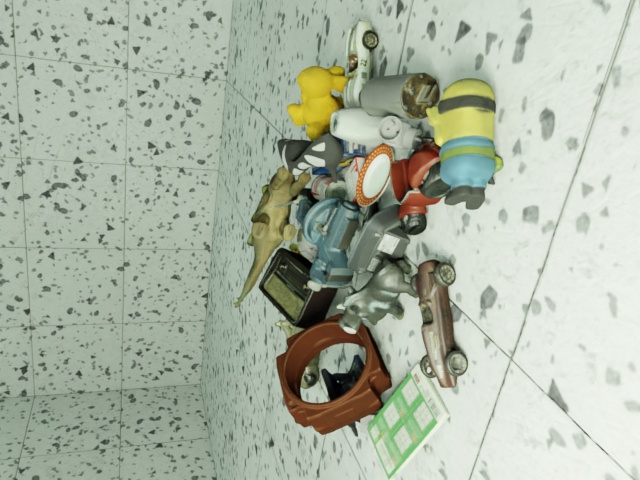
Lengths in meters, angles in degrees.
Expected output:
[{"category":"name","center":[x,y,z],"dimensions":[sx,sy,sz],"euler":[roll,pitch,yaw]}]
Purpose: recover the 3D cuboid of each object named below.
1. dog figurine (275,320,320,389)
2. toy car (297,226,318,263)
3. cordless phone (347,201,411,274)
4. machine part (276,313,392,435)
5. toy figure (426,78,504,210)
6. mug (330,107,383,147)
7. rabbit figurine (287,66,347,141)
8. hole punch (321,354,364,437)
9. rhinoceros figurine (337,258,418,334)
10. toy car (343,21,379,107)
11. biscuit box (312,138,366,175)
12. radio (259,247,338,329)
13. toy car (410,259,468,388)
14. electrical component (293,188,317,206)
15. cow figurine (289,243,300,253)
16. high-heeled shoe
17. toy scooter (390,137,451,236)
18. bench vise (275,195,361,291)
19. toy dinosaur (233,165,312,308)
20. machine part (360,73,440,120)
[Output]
[{"category":"dog figurine","center":[-0.025,0.284,1.382],"dimensions":[0.172,0.121,0.190],"euler":[143,112,-69]},{"category":"toy car","center":[-0.003,-0.004,1.299],"dimensions":[0.109,0.103,0.161],"euler":[178,91,-69]},{"category":"cordless phone","center":[0.113,-0.034,1.034],"dimensions":[0.184,0.089,0.146],"euler":[-82,9,-46]},{"category":"machine part","center":[0.023,0.257,1.056],"dimensions":[0.087,0.201,0.202],"euler":[59,-173,-41]},{"category":"toy figure","center":[0.209,-0.137,0.752],"dimensions":[0.089,0.082,0.180],"euler":[-20,61,48]},{"category":"mug","center":[0.073,-0.236,1.093],"dimensions":[0.110,0.107,0.080],"euler":[-140,55,-63]},{"category":"rabbit figurine","center":[0.006,-0.324,1.214],"dimensions":[0.122,0.162,0.173],"euler":[58,176,30]},{"category":"hole punch","center":[0.071,0.317,1.125],"dimensions":[0.115,0.092,0.142],"euler":[63,179,-44]},{"category":"rhinoceros figurine","center":[0.100,0.111,0.990],"dimensions":[0.190,0.112,0.073],"euler":[-55,39,42]},{"category":"toy car","center":[0.083,-0.359,1.146],"dimensions":[0.073,0.056,0.201],"euler":[-164,76,-70]},{"category":"biscuit box","center":[0.039,-0.200,1.254],"dimensions":[0.203,0.059,0.062],"euler":[159,110,-69]},{"category":"radio","center":[-0.057,0.115,1.323],"dimensions":[0.230,0.073,0.131],"euler":[35,100,54]},{"category":"toy car","center":[0.183,0.130,0.852],"dimensions":[0.089,0.053,0.202],"euler":[148,122,-63]},{"category":"electrical component","center":[-0.029,-0.112,1.418],"dimensions":[0.119,0.075,0.047],"euler":[-154,66,-73]},{"category":"cow figurine","center":[-0.052,0.098,1.477],"dimensions":[0.098,0.068,0.167],"euler":[106,160,-48]},{"category":"high-heeled shoe","center":[-0.037,-0.213,1.196],"dimensions":[0.249,0.086,0.145],"euler":[34,156,37]},{"category":"toy scooter","center":[0.164,-0.106,0.887],"dimensions":[0.183,0.075,0.135],"euler":[112,153,-54]},{"category":"bench vise","center":[0.003,-0.013,1.185],"dimensions":[0.241,0.129,0.223],"euler":[49,138,44]},{"category":"toy dinosaur","center":[-0.126,-0.038,1.374],"dimensions":[0.471,0.105,0.199],"euler":[-67,13,-4]},{"category":"machine part","center":[0.138,-0.254,0.957],"dimensions":[0.243,0.079,0.079],"euler":[-143,56,-65]}]
